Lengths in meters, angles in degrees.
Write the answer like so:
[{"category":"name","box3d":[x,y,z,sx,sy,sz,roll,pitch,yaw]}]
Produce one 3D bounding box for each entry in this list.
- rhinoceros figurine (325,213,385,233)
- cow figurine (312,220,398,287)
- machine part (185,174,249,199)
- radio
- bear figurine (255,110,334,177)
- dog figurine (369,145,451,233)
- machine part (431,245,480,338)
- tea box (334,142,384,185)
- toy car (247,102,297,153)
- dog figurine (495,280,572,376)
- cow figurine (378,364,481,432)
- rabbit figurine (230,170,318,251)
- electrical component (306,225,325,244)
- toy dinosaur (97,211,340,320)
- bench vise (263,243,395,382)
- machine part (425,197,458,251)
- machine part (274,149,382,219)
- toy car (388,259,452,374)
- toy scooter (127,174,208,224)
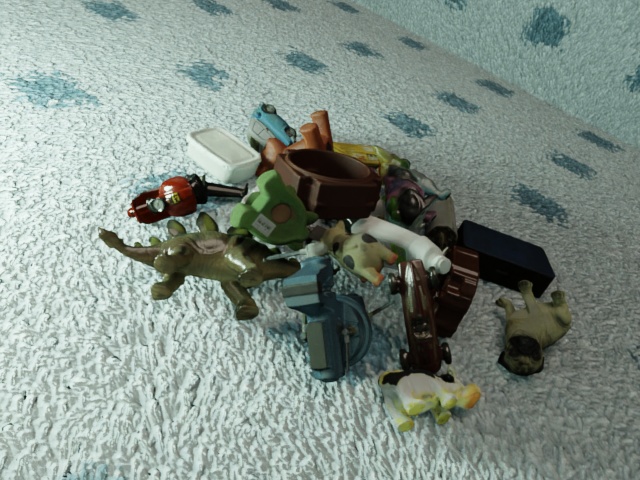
[{"category":"rhinoceros figurine","box3d":[0.059,-0.059,1.233,0.112,0.073,0.190,-23,55,-34]},{"category":"cow figurine","box3d":[0.059,0.021,1.032,0.127,0.085,0.195,39,-6,-9]},{"category":"machine part","box3d":[-0.226,-0.113,1.180,0.139,0.039,0.084,6,29,-18]},{"category":"radio","box3d":[0.430,0.041,1.285,0.230,0.073,0.131,20,34,-4]},{"category":"bear figurine","box3d":[-0.070,-0.222,1.277,0.196,0.131,0.120,0,34,24]},{"category":"dog figurine","box3d":[0.176,-0.123,1.250,0.219,0.108,0.191,42,47,23]},{"category":"machine part","box3d":[0.248,0.098,1.032,0.056,0.179,0.179,20,35,4]},{"category":"tea box","box3d":[0.107,-0.206,1.449,0.169,0.068,0.098,2,39,-24]},{"category":"toy car","box3d":[-0.136,-0.269,1.394,0.103,0.109,0.162,-34,71,-24]},{"category":"dog figurine","box3d":[0.437,0.200,1.070,0.172,0.121,0.190,15,49,-3]},{"category":"cow figurine","box3d":[0.180,0.248,0.884,0.167,0.068,0.098,0,34,-29]},{"category":"rabbit figurine","box3d":[-0.080,-0.055,0.998,0.159,0.121,0.170,29,2,-20]},{"category":"electrical component","box3d":[-0.002,-0.004,1.161,0.094,0.021,0.063,28,36,9]},{"category":"toy dinosaur","box3d":[-0.153,0.038,0.961,0.471,0.105,0.199,17,29,-26]},{"category":"bench vise","box3d":[0.025,0.116,0.904,0.240,0.129,0.223,8,62,-61]},{"category":"machine part","box3d":[0.298,-0.046,1.328,0.079,0.079,0.243,19,35,-4]},{"category":"machine part","box3d":[0.013,-0.123,1.133,0.201,0.087,0.202,-1,30,-26]},{"category":"toy car","box3d":[0.172,0.135,0.930,0.089,0.202,0.053,-8,3,8]},{"category":"toy scooter","box3d":[-0.296,-0.073,1.023,0.135,0.075,0.184,-22,10,-24]}]
